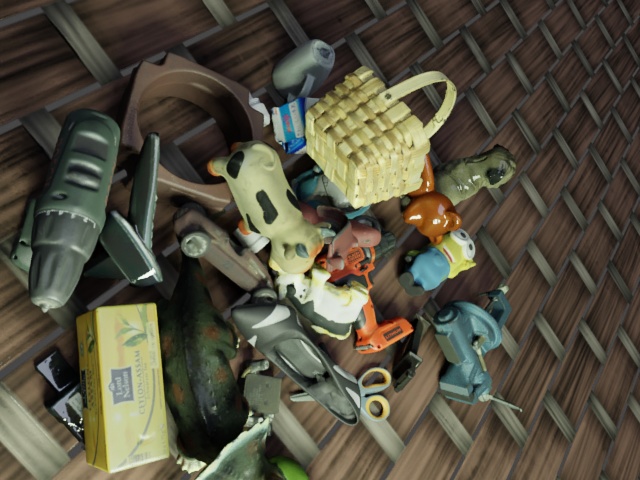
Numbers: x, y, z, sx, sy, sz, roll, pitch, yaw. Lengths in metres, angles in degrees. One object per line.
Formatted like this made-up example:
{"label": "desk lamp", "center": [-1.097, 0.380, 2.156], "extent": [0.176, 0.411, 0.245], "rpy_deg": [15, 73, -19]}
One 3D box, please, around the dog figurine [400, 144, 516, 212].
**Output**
{"label": "dog figurine", "center": [0.262, -0.103, 1.026], "extent": [0.121, 0.191, 0.172], "rpy_deg": [48, 56, -14]}

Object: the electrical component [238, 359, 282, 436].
{"label": "electrical component", "center": [-0.090, 0.223, 0.770], "extent": [0.078, 0.045, 0.102], "rpy_deg": [22, 64, -27]}

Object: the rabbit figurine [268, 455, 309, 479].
{"label": "rabbit figurine", "center": [-0.041, 0.378, 0.711], "extent": [0.159, 0.121, 0.170], "rpy_deg": [21, 67, -36]}

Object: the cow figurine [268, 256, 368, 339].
{"label": "cow figurine", "center": [-0.015, 0.084, 0.834], "extent": [0.167, 0.068, 0.098], "rpy_deg": [26, 98, -5]}

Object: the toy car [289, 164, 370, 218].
{"label": "toy car", "center": [0.038, -0.080, 0.916], "extent": [0.161, 0.103, 0.109], "rpy_deg": [-14, 86, -35]}

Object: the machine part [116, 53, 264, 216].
{"label": "machine part", "center": [-0.191, -0.149, 0.784], "extent": [0.201, 0.087, 0.201], "rpy_deg": [18, 68, -30]}

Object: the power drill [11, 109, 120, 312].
{"label": "power drill", "center": [-0.292, -0.018, 0.599], "extent": [0.086, 0.207, 0.232], "rpy_deg": [15, 65, -25]}

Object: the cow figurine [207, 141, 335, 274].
{"label": "cow figurine", "center": [-0.059, -0.042, 0.726], "extent": [0.085, 0.127, 0.194], "rpy_deg": [-36, 112, -33]}

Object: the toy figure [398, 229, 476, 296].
{"label": "toy figure", "center": [0.219, 0.039, 1.024], "extent": [0.180, 0.089, 0.082], "rpy_deg": [-35, 114, -28]}

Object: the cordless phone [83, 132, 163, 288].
{"label": "cordless phone", "center": [-0.228, -0.038, 0.672], "extent": [0.089, 0.147, 0.184], "rpy_deg": [10, 87, -16]}

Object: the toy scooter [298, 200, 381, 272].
{"label": "toy scooter", "center": [-0.002, -0.002, 0.819], "extent": [0.135, 0.184, 0.075], "rpy_deg": [-67, 163, -57]}

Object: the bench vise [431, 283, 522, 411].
{"label": "bench vise", "center": [0.306, 0.184, 1.020], "extent": [0.240, 0.129, 0.223], "rpy_deg": [-45, 106, -31]}

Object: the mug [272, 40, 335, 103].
{"label": "mug", "center": [-0.027, -0.289, 0.928], "extent": [0.080, 0.107, 0.109], "rpy_deg": [28, 60, -25]}

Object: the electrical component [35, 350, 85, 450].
{"label": "electrical component", "center": [-0.285, 0.184, 0.642], "extent": [0.075, 0.048, 0.119], "rpy_deg": [-39, 101, -37]}

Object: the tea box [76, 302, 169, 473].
{"label": "tea box", "center": [-0.223, 0.160, 0.601], "extent": [0.068, 0.098, 0.169], "rpy_deg": [-2, 77, -38]}

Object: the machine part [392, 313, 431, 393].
{"label": "machine part", "center": [0.161, 0.196, 0.945], "extent": [0.039, 0.084, 0.139], "rpy_deg": [22, 50, 6]}

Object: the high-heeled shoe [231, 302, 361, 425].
{"label": "high-heeled shoe", "center": [-0.031, 0.183, 0.769], "extent": [0.248, 0.086, 0.145], "rpy_deg": [31, 27, -44]}

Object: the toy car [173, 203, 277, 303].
{"label": "toy car", "center": [-0.125, 0.024, 0.756], "extent": [0.053, 0.089, 0.202], "rpy_deg": [-42, 122, 7]}

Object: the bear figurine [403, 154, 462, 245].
{"label": "bear figurine", "center": [0.160, -0.084, 0.963], "extent": [0.132, 0.120, 0.196], "rpy_deg": [-12, 77, -16]}

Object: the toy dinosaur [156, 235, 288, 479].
{"label": "toy dinosaur", "center": [-0.139, 0.156, 0.642], "extent": [0.131, 0.192, 0.405], "rpy_deg": [-17, 78, -20]}
